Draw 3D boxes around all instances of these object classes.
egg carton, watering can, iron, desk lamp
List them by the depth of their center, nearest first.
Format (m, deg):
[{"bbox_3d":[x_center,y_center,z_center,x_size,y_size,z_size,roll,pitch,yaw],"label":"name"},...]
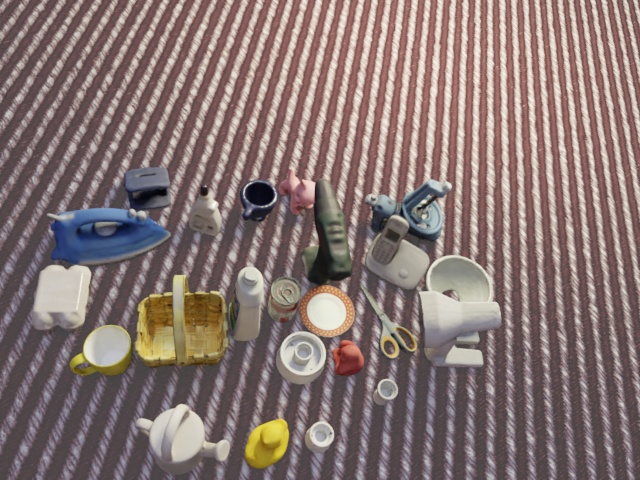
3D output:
[{"bbox_3d":[-0.254,0.363,1.053,0.173,0.194,0.101,0,59,-11],"label":"watering can"},{"bbox_3d":[-0.547,0.122,1.214,0.107,0.069,0.150,1,59,-11],"label":"egg carton"},{"bbox_3d":[0.291,0.193,1.255,0.203,0.213,0.118,3,59,-9],"label":"desk lamp"},{"bbox_3d":[-0.470,-0.030,1.279,0.259,0.141,0.118,-8,61,-16],"label":"iron"}]

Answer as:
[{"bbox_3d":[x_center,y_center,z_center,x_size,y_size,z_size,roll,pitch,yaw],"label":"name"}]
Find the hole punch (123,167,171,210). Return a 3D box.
[{"bbox_3d":[-0.419,-0.137,1.384,0.109,0.091,0.101,-10,62,-17],"label":"hole punch"}]

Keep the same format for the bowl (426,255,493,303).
[{"bbox_3d":[0.327,0.125,1.386,0.167,0.075,0.167,5,58,-8],"label":"bowl"}]

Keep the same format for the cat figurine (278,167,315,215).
[{"bbox_3d":[-0.047,-0.127,1.437,0.067,0.118,0.127,-26,67,-24],"label":"cat figurine"}]

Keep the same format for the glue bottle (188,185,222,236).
[{"bbox_3d":[-0.266,-0.073,1.327,0.078,0.173,0.037,19,57,1],"label":"glue bottle"}]

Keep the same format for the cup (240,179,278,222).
[{"bbox_3d":[-0.157,-0.077,1.398,0.091,0.095,0.118,25,58,5],"label":"cup"}]

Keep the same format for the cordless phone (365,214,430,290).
[{"bbox_3d":[0.195,0.025,1.354,0.147,0.185,0.094,26,58,5],"label":"cordless phone"}]

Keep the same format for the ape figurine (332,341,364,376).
[{"bbox_3d":[0.062,0.254,1.244,0.076,0.092,0.078,30,58,8],"label":"ape figurine"}]

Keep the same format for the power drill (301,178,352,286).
[{"bbox_3d":[0.012,0.005,1.316,0.076,0.208,0.229,-8,61,-15],"label":"power drill"}]

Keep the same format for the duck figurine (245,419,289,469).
[{"bbox_3d":[-0.102,0.397,1.128,0.077,0.086,0.105,39,60,13],"label":"duck figurine"}]

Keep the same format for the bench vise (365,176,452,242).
[{"bbox_3d":[0.222,-0.077,1.401,0.207,0.220,0.121,0,59,-11],"label":"bench vise"}]
